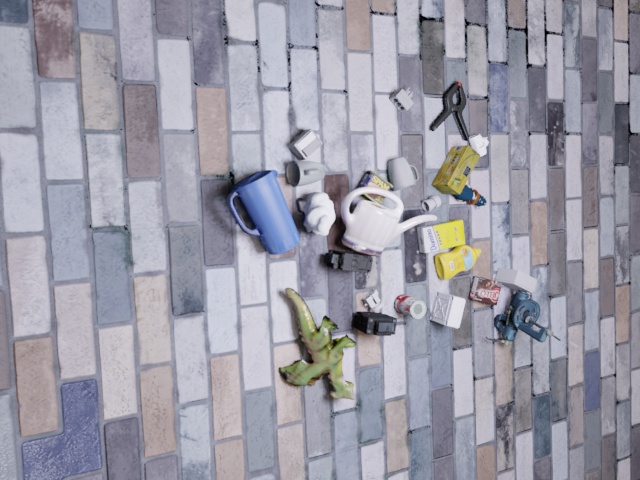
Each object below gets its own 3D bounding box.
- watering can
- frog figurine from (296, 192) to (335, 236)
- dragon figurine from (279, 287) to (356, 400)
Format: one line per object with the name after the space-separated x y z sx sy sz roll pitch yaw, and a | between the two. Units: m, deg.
0.210 -0.044 1.682 0.346 0.105 0.222 19 105 -24 | watering can
0.005 -0.080 1.586 0.123 0.160 0.137 0 94 -25 | frog figurine
-0.025 0.357 1.631 0.408 0.122 0.244 41 84 -11 | dragon figurine
